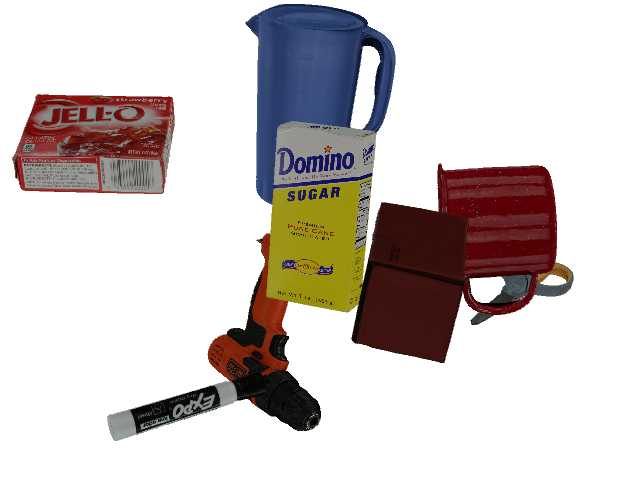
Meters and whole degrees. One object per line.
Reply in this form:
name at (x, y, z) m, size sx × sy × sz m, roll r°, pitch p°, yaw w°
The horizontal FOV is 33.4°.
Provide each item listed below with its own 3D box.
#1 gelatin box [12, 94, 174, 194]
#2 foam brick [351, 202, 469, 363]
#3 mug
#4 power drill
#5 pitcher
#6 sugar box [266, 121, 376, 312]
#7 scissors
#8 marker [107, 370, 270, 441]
gelatin box at (-0.138, -0.061, 0.661) m, size 0.089 × 0.030 × 0.073 m, roll 1°, pitch 37°, yaw -2°
foam brick at (0.050, 0.021, 0.584) m, size 0.053 × 0.051 × 0.078 m, roll 12°, pitch 27°, yaw 4°
mug at (0.132, -0.002, 0.797) m, size 0.081 × 0.117 × 0.093 m, roll -3°, pitch -18°, yaw 5°
power drill at (-0.041, 0.099, 1.197) m, size 0.057 × 0.188 × 0.185 m, roll 13°, pitch 12°, yaw -47°
pitcher at (-0.009, -0.163, 1.321) m, size 0.144 × 0.243 × 0.149 m, roll -9°, pitch 28°, yaw -29°
sugar box at (-0.001, -0.024, 1.052) m, size 0.093 × 0.176 × 0.048 m, roll 9°, pitch 16°, yaw 21°
scissors at (0.186, 0.042, 1.098) m, size 0.201 × 0.016 × 0.096 m, roll -11°, pitch 37°, yaw -43°
marker at (-0.092, 0.117, 0.767) m, size 0.121 × 0.020 × 0.020 m, roll -14°, pitch 6°, yaw -22°
